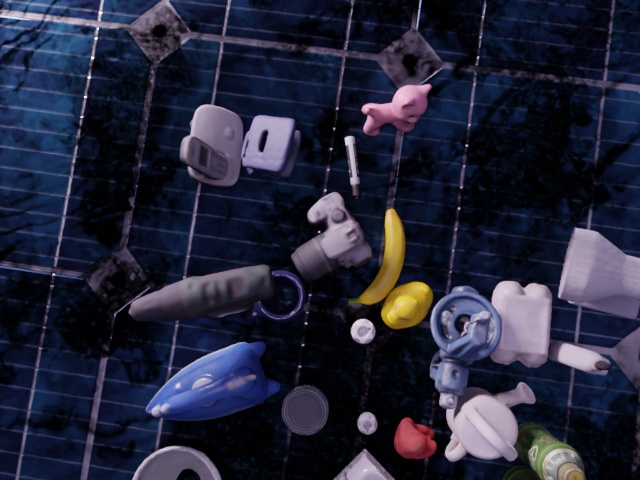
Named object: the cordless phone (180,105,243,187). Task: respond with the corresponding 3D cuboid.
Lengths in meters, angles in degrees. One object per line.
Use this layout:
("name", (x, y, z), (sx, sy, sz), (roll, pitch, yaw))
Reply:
("cordless phone", (-0.200, -0.178, 1.025), (0.094, 0.185, 0.148), (2, 85, 3))

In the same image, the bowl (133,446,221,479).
("bowl", (-0.248, 0.449, 1.031), (0.167, 0.075, 0.167), (0, 85, 3))

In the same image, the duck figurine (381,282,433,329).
("duck figurine", (0.160, 0.119, 1.033), (0.104, 0.086, 0.077), (-38, 84, -1))

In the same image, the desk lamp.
("desk lamp", (0.483, 0.061, 0.957), (0.203, 0.213, 0.118), (14, 86, 4))

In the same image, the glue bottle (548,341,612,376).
("glue bottle", (0.450, 0.205, 0.968), (0.078, 0.173, 0.037), (18, 86, 5))

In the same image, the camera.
("camera", (0.010, 0.004, 1.042), (0.137, 0.101, 0.143), (-31, 84, 0))

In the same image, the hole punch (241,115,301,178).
("hole punch", (-0.094, -0.174, 1.066), (0.101, 0.091, 0.109), (13, 86, 4))

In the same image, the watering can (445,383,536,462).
("watering can", (0.280, 0.306, 0.957), (0.101, 0.194, 0.173), (26, 87, 5))

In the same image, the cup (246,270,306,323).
("cup", (-0.078, 0.110, 1.041), (0.118, 0.095, 0.091), (-36, 84, 0))

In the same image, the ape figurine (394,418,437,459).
("ape figurine", (0.167, 0.356, 1.010), (0.076, 0.092, 0.078), (-29, 84, 0))

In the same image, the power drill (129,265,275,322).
("power drill", (-0.185, 0.097, 0.990), (0.229, 0.208, 0.075), (-15, 84, 2))

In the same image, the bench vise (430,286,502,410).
("bench vise", (0.251, 0.181, 0.956), (0.121, 0.220, 0.207), (-4, 85, 3))

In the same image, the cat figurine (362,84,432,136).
("cat figurine", (0.141, -0.242, 1.047), (0.127, 0.118, 0.067), (-9, 85, 2))

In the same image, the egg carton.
("egg carton", (0.358, 0.151, 1.029), (0.107, 0.069, 0.150), (5, 86, 3))

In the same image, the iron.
("iron", (-0.208, 0.271, 1.010), (0.258, 0.141, 0.118), (-22, 84, 1))
